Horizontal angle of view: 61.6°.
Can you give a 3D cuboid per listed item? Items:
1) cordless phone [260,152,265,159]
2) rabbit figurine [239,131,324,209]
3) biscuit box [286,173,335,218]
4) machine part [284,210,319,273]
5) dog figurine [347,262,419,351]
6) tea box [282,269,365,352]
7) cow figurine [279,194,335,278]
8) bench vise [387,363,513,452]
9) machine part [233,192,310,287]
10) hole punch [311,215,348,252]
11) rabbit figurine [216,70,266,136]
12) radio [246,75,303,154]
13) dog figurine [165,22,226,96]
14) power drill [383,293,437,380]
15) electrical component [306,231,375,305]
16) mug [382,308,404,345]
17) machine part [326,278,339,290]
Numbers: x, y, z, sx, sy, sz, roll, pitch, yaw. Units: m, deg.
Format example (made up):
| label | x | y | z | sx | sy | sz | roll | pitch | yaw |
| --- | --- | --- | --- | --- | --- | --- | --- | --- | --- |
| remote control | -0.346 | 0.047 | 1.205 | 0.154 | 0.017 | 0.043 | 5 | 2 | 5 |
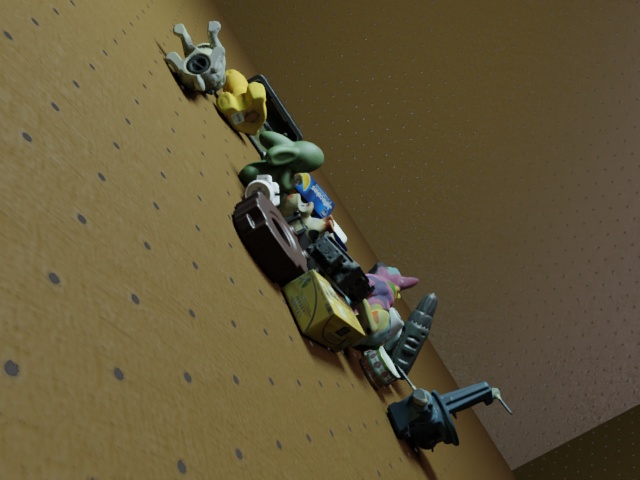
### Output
| label | x | y | z | sx | sy | sz | roll | pitch | yaw |
| --- | --- | --- | --- | --- | --- | --- | --- | --- | --- |
| cordless phone | -0.105 | -0.175 | 1.373 | 0.184 | 0.089 | 0.147 | 44 | 15 | -43 |
| rabbit figurine | -0.080 | -0.161 | 1.141 | 0.159 | 0.170 | 0.121 | 50 | 11 | -49 |
| biscuit box | -0.047 | -0.127 | 1.297 | 0.063 | 0.059 | 0.202 | 4 | -35 | 49 |
| machine part | -0.045 | 0.016 | 1.068 | 0.138 | 0.084 | 0.039 | 64 | -19 | -16 |
| dog figurine | 0.130 | 0.136 | 1.155 | 0.219 | 0.108 | 0.192 | -4 | 53 | -39 |
| tea box | 0.010 | 0.129 | 0.954 | 0.098 | 0.068 | 0.169 | 63 | 8 | 32 |
| cow figurine | -0.028 | -0.006 | 1.133 | 0.085 | 0.127 | 0.194 | -93 | 164 | -72 |
| bench vise | 0.266 | 0.350 | 1.128 | 0.129 | 0.241 | 0.223 | -115 | -174 | -57 |
| machine part | -0.083 | -0.003 | 0.945 | 0.179 | 0.056 | 0.179 | 56 | 9 | -14 |
| hole punch | -0.003 | -0.004 | 1.321 | 0.142 | 0.092 | 0.116 | 48 | 8 | -31 |
| rabbit figurine | -0.196 | -0.362 | 1.381 | 0.173 | 0.122 | 0.162 | 62 | 4 | 28 |
| radio | -0.153 | -0.338 | 1.499 | 0.229 | 0.131 | 0.073 | 55 | 7 | -19 |
| dog figurine | -0.250 | -0.357 | 1.185 | 0.190 | 0.121 | 0.172 | 83 | 13 | -68 |
| power drill | 0.237 | 0.253 | 1.418 | 0.086 | 0.232 | 0.207 | 26 | -11 | -2 |
| electrical component | 0.036 | 0.050 | 1.022 | 0.115 | 0.058 | 0.134 | 45 | -4 | 36 |
| mug | 0.149 | 0.210 | 1.341 | 0.109 | 0.107 | 0.081 | 52 | 8 | -47 |
| machine part | 0.071 | 0.135 | 1.273 | 0.079 | 0.079 | 0.243 | 49 | 12 | -47 |
